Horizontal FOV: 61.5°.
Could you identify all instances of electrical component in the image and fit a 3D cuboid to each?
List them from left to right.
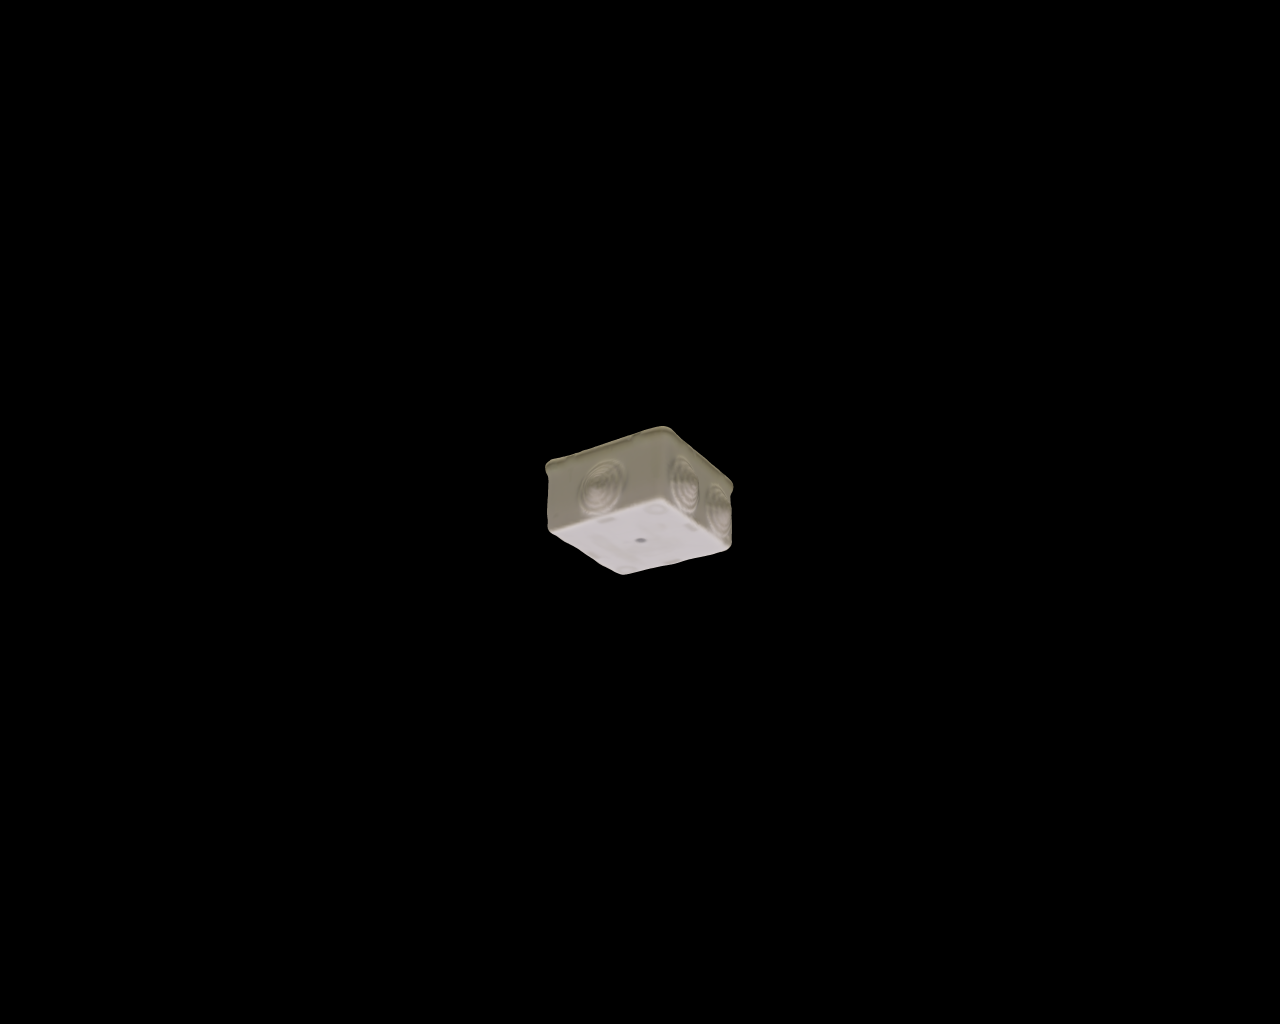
[{"bbox_3d":[0.001,-0.003,0.650,0.099,0.048,0.099,-15,-30,28],"label":"electrical component"}]
